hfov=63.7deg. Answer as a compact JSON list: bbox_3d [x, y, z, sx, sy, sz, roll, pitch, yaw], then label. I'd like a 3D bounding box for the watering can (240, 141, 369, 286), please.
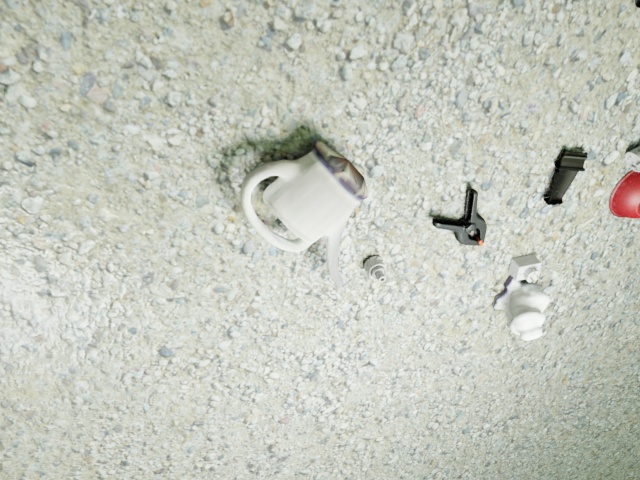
[{"bbox_3d":[0.003,-0.051,1.019,0.223,0.106,0.342,-41,127,11],"label":"watering can"}]

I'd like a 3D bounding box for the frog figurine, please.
[{"bbox_3d":[0.543,0.188,1.343,0.121,0.163,0.136,29,111,-35],"label":"frog figurine"}]
